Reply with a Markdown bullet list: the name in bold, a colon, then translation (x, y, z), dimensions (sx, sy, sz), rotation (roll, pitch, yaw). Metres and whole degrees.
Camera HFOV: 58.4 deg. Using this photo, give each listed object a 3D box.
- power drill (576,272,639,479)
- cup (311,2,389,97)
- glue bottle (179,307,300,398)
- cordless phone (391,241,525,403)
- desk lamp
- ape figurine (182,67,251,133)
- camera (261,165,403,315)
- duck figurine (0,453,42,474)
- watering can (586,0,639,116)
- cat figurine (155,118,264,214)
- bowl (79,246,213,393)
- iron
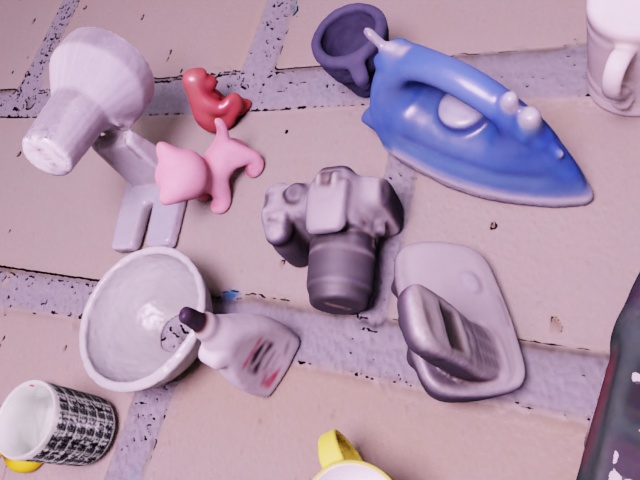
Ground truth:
- **power drill**: translation (0.222, 0.099, 0.377), dimensions (0.075, 0.209, 0.230), rotation (15, 73, 30)
- **cup**: translation (0.050, -0.206, 0.678), dimensions (0.091, 0.095, 0.117), rotation (-21, 58, 15)
- **glue bottle**: translation (-0.081, 0.097, 0.542), dimensions (0.037, 0.174, 0.078), rotation (19, 75, 32)
- **cordless phone**: translation (0.100, 0.052, 0.472), dimensions (0.094, 0.186, 0.147), rotation (-22, 58, 14)
- **desk lamp**: translation (-0.254, -0.119, 0.706), dimensions (0.117, 0.214, 0.203), rotation (-6, 63, 23)
- **ape figurine**: translation (-0.148, -0.194, 0.767), dimensions (0.076, 0.092, 0.077), rotation (-41, 56, 2)
- **camera**: translation (0.005, 0.002, 0.593), dimensions (0.142, 0.101, 0.137), rotation (-6, 64, 23)
- **duck figurine**: translation (-0.360, 0.214, 0.669), dimensions (0.077, 0.086, 0.104), rotation (-1, 66, 25)
- **watering can**: translation (0.290, -0.213, 0.508), dimensions (0.100, 0.195, 0.173), rotation (-1, 65, 25)
- **cat figurine**: translation (-0.146, -0.091, 0.700), dimensions (0.067, 0.118, 0.128), rotation (35, 84, 34)
- **bowl**: translation (-0.185, 0.096, 0.652), dimensions (0.167, 0.075, 0.167), rotation (-11, 62, 21)
- **iron**: translation (0.148, -0.128, 0.565), dimensions (0.257, 0.142, 0.119), rotation (35, 83, 34)
